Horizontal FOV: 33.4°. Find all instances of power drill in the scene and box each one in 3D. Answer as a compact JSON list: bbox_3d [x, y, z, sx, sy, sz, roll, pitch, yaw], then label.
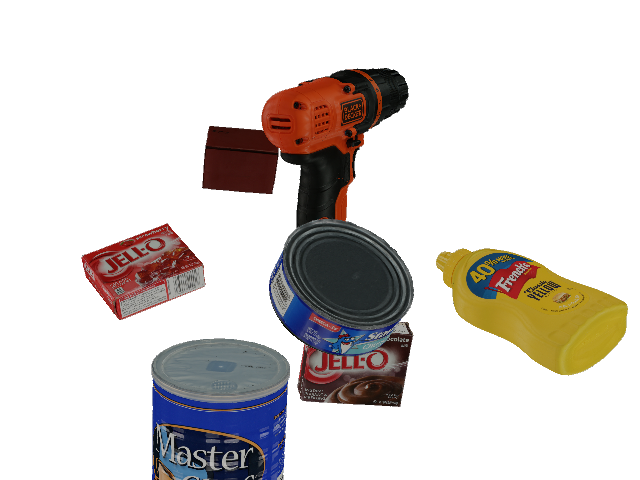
[{"bbox_3d":[0.020,-0.044,0.868,0.057,0.188,0.184,6,18,33],"label":"power drill"}]

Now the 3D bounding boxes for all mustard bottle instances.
[{"bbox_3d":[0.181,0.053,0.995,0.096,0.058,0.192,-28,38,-30],"label":"mustard bottle"}]

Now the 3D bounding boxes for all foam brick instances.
[{"bbox_3d":[-0.085,-0.087,1.146,0.078,0.051,0.053,5,30,-3],"label":"foam brick"}]

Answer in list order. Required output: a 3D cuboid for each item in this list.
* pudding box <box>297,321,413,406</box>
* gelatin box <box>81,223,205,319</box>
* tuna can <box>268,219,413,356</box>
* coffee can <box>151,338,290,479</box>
[{"bbox_3d":[0.037,0.129,1.149,0.113,0.090,0.039,4,24,-9],"label":"pudding box"},{"bbox_3d":[-0.160,0.027,0.962,0.089,0.030,0.073,-22,42,-25],"label":"gelatin box"},{"bbox_3d":[0.012,0.029,0.660,0.086,0.086,0.034,0,-41,-27],"label":"tuna can"},{"bbox_3d":[-0.077,0.158,0.810,0.103,0.140,0.103,3,17,-1],"label":"coffee can"}]
